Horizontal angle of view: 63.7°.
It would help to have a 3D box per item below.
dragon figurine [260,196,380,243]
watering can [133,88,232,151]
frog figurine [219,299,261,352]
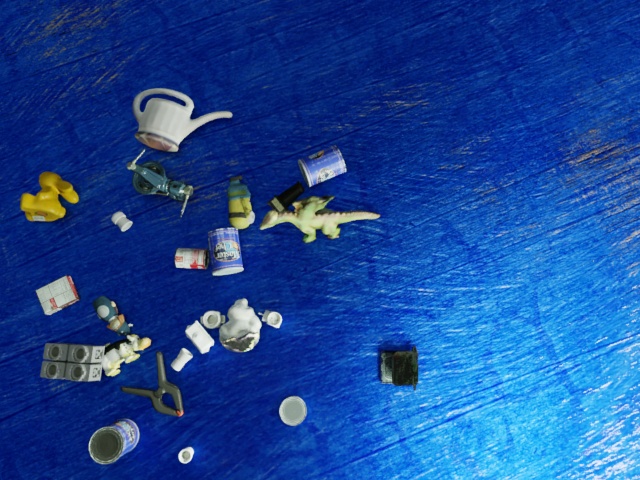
[{"bbox_3d":[0.005,-0.085,1.691,0.410,0.239,0.124,-12,75,-2],"label":"dragon figurine"},{"bbox_3d":[-0.502,-0.413,1.812,0.348,0.103,0.226,16,79,2],"label":"watering can"},{"bbox_3d":[-0.264,0.279,1.681,0.137,0.120,0.163,-23,44,2],"label":"frog figurine"}]
